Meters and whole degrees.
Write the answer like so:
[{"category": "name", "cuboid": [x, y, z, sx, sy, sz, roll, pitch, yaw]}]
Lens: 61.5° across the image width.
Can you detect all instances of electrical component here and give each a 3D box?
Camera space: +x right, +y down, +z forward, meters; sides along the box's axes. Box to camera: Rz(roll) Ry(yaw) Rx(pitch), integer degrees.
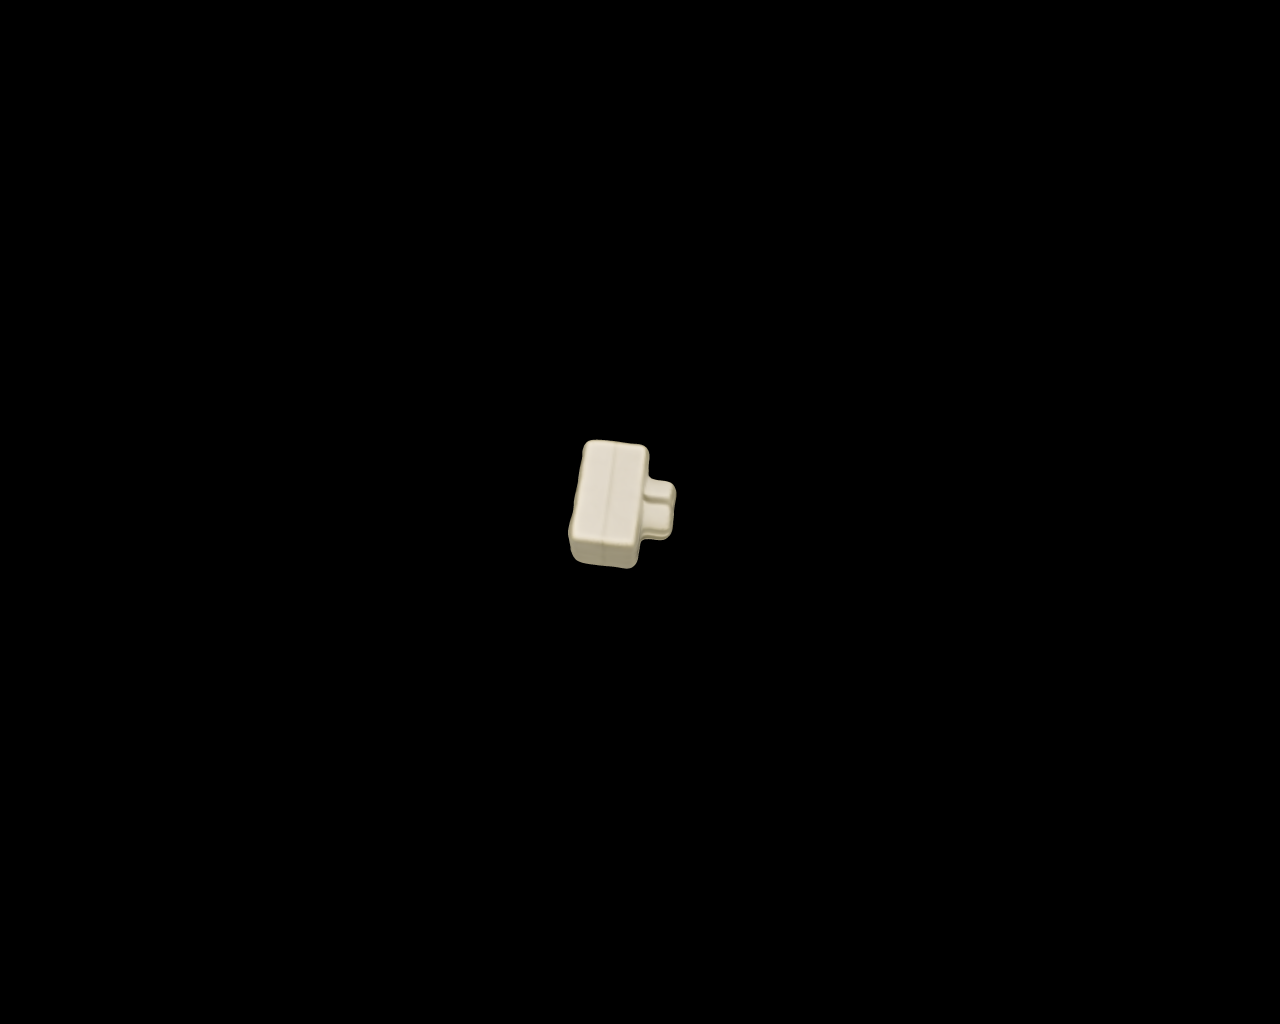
[{"category": "electrical component", "cuboid": [0.001, -0.003, 0.650, 0.077, 0.066, 0.047, 7, -19, 2]}]
